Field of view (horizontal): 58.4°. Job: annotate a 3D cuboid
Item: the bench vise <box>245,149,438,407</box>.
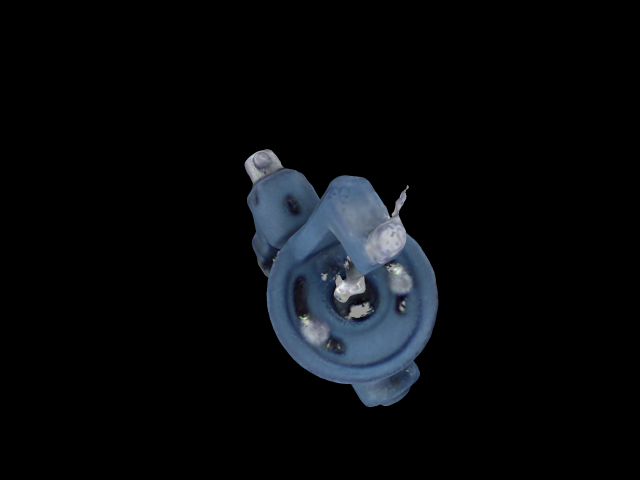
[{"bbox_3d":[-0.004,0.009,0.396,0.207,0.220,0.122,37,69,17],"label":"bench vise"}]
